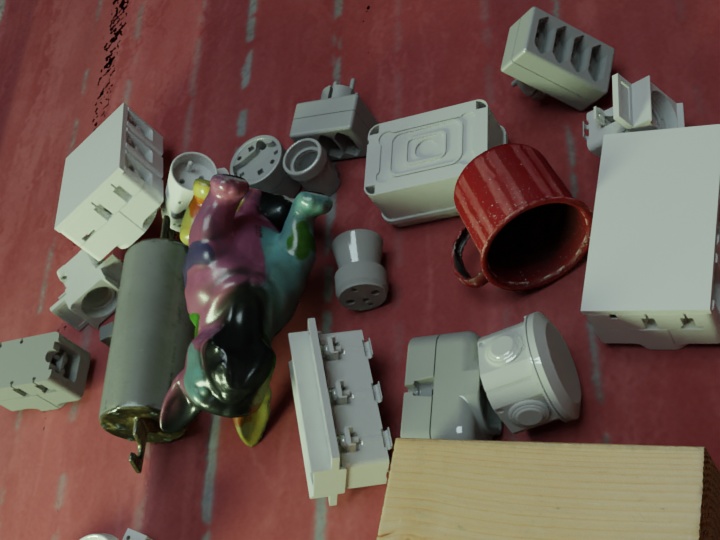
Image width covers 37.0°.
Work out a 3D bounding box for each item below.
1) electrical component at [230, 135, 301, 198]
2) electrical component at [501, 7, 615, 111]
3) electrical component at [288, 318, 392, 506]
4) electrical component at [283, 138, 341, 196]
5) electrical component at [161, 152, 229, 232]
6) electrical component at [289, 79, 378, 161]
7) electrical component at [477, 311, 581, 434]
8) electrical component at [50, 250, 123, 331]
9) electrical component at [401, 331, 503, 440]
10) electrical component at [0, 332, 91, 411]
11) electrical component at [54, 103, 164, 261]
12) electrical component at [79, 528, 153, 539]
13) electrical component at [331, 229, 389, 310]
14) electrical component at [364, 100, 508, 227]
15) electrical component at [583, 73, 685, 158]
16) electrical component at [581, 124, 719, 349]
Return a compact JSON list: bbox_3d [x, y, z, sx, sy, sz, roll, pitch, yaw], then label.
[{"bbox_3d":[-0.086,-0.091,1.009,0.055,0.047,0.055,-14,55,22],"label":"electrical component"},{"bbox_3d":[0.157,-0.168,0.907,0.076,0.083,0.047,-36,36,60],"label":"electrical component"},{"bbox_3d":[-0.016,0.107,0.830,0.063,0.078,0.121,-6,53,-8],"label":"electrical component"},{"bbox_3d":[-0.043,-0.092,0.985,0.040,0.046,0.040,-14,55,22],"label":"electrical component"},{"bbox_3d":[-0.146,-0.076,1.023,0.079,0.077,0.043,-12,67,-23],"label":"electrical component"},{"bbox_3d":[-0.021,-0.147,1.006,0.066,0.047,0.076,-5,59,28],"label":"electrical component"},{"bbox_3d":[0.122,0.074,0.767,0.051,0.080,0.080,-23,52,22],"label":"electrical component"},{"bbox_3d":[-0.261,0.015,1.047,0.081,0.042,0.063,-40,48,2],"label":"electrical component"},{"bbox_3d":[0.070,0.096,0.799,0.059,0.053,0.095,-9,58,25],"label":"electrical component"},{"bbox_3d":[-0.304,0.098,1.010,0.089,0.055,0.050,-11,57,24],"label":"electrical component"},{"bbox_3d":[-0.240,-0.086,1.053,0.089,0.062,0.150,-40,30,15],"label":"electrical component"},{"bbox_3d":[-0.200,0.244,0.860,0.058,0.057,0.078,11,67,34],"label":"electrical component"},{"bbox_3d":[0.000,0.000,0.905,0.045,0.045,0.055,-19,54,19],"label":"electrical component"},{"bbox_3d":[0.067,-0.088,0.913,0.113,0.057,0.078,-11,57,24],"label":"electrical component"},{"bbox_3d":[0.213,-0.111,0.837,0.064,0.081,0.042,-24,48,43],"label":"electrical component"},{"bbox_3d":[0.220,-0.023,0.782,0.089,0.061,0.150,-2,61,29],"label":"electrical component"}]
